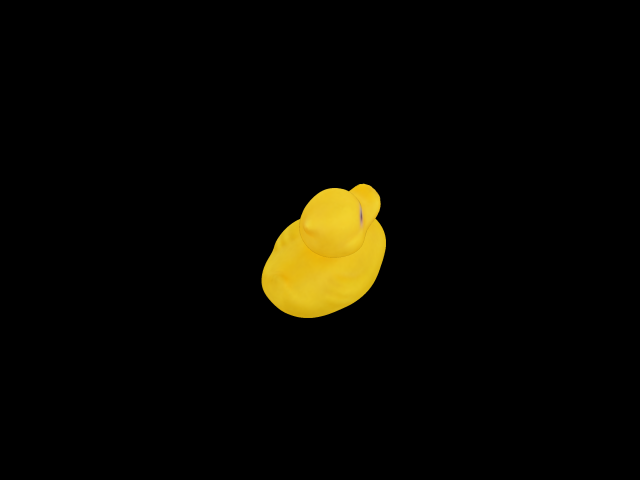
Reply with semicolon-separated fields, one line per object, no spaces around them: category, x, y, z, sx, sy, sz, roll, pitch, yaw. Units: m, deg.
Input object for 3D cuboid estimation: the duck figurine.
duck figurine;0.004;0.001;0.400;0.105;0.086;0.077;-38;68;-18
